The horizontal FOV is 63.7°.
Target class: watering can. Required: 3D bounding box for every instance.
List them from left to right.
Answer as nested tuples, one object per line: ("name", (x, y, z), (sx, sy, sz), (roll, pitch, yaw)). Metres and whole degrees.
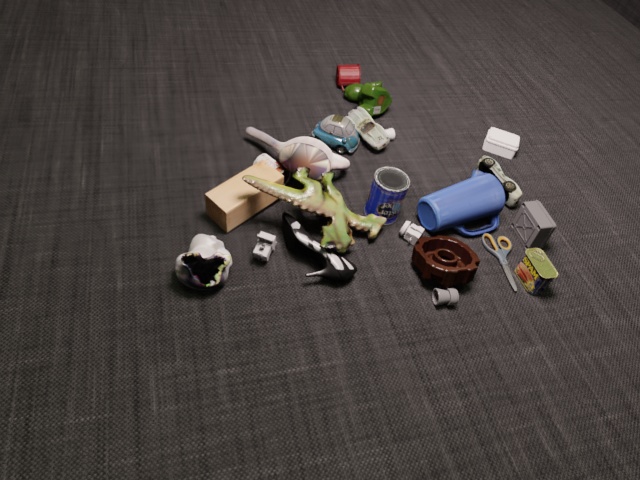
("watering can", (-0.078, -0.267, 1.561), (0.347, 0.102, 0.228), (16, 19, -1))

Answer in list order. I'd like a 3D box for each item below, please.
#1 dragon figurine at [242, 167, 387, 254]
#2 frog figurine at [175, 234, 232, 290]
("dragon figurine", (0.004, -0.069, 1.368), (0.410, 0.119, 0.248), (1, 45, -35))
("frog figurine", (-0.289, 0.052, 1.272), (0.138, 0.121, 0.161), (-17, 17, -15))
